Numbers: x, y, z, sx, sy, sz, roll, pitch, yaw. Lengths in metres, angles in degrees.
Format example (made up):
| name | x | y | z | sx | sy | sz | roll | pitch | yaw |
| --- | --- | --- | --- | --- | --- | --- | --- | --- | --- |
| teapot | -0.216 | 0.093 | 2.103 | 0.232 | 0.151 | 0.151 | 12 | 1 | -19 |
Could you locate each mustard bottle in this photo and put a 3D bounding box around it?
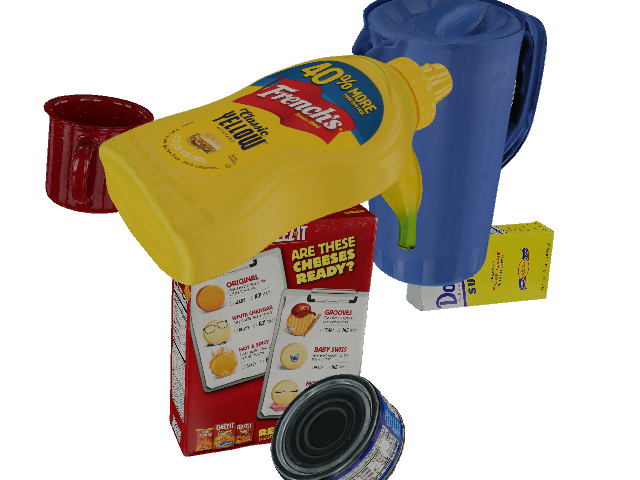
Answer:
| name | x | y | z | sx | sy | sz | roll | pitch | yaw |
| --- | --- | --- | --- | --- | --- | --- | --- | --- | --- |
| mustard bottle | -0.011 | -0.051 | 0.558 | 0.191 | 0.058 | 0.096 | -26 | 46 | -22 |

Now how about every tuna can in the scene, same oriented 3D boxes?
| name | x | y | z | sx | sy | sz | roll | pitch | yaw |
| --- | --- | --- | --- | --- | --- | --- | --- | --- | --- |
| tuna can | 0.010 | 0.130 | 0.699 | 0.086 | 0.086 | 0.033 | 0 | -40 | 43 |

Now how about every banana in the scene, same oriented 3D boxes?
| name | x | y | z | sx | sy | sz | roll | pitch | yaw |
| --- | --- | --- | --- | --- | --- | --- | --- | --- | --- |
| banana | 0.021 | -0.061 | 0.747 | 0.037 | 0.070 | 0.198 | 22 | 11 | -31 |

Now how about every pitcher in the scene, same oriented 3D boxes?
| name | x | y | z | sx | sy | sz | roll | pitch | yaw |
| --- | --- | --- | --- | --- | --- | --- | --- | --- | --- |
| pitcher | 0.110 | -0.088 | 0.935 | 0.149 | 0.243 | 0.144 | 8 | 32 | 13 |

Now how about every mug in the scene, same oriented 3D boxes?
| name | x | y | z | sx | sy | sz | roll | pitch | yaw |
| --- | --- | --- | --- | --- | --- | --- | --- | --- | --- |
| mug | -0.195 | -0.070 | 0.918 | 0.093 | 0.081 | 0.117 | 8 | 23 | -6 |

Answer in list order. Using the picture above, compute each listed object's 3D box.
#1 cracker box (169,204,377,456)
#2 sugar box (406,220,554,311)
| name | x | y | z | sx | sy | sz | roll | pitch | yaw |
| --- | --- | --- | --- | --- | --- | --- | --- | --- | --- |
| cracker box | -0.046 | 0.072 | 0.931 | 0.164 | 0.214 | 0.072 | -5 | 24 | -21 |
| sugar box | 0.194 | 0.031 | 1.298 | 0.176 | 0.093 | 0.048 | -6 | 20 | -22 |
